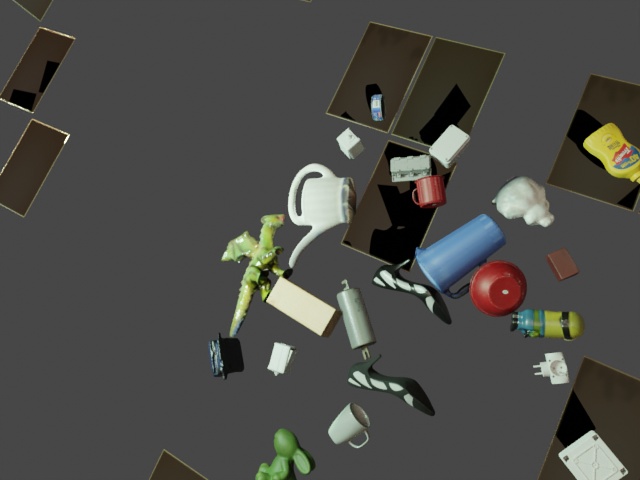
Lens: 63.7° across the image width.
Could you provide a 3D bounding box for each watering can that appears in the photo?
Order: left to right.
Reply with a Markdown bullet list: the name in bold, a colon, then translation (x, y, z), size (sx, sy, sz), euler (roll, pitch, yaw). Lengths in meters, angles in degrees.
- **watering can**: translation (0.005, -0.082, 1.638), size (0.224, 0.103, 0.353), euler (-2, 72, 16)

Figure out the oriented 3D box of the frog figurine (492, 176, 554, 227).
- **frog figurine**: translation (0.585, -0.100, 1.461), size (0.138, 0.120, 0.162), euler (-28, 56, -12)

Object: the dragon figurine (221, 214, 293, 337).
- **dragon figurine**: translation (-0.231, 0.087, 1.684), size (0.246, 0.120, 0.412), euler (34, 84, 39)
